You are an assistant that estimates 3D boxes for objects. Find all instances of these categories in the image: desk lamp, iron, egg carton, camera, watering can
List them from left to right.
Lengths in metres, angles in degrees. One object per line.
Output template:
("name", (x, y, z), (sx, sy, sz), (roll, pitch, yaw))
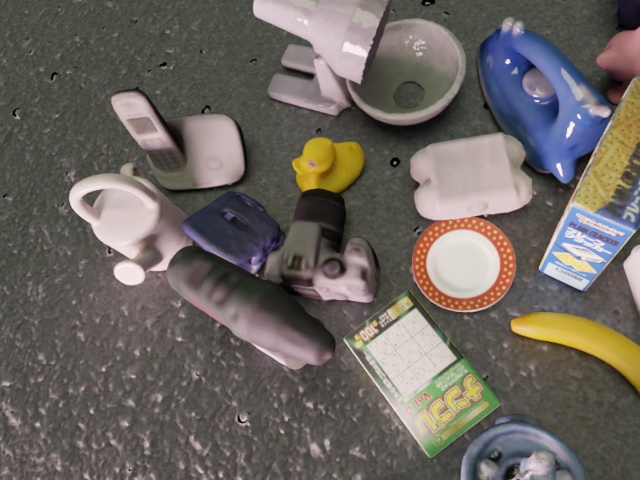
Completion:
("watering can", (-0.248, -0.027, 0.761), (0.101, 0.194, 0.172), (-35, 67, -2))
("desk lamp", (0.004, -0.266, 0.784), (0.202, 0.214, 0.118), (17, 75, 18))
("camera", (0.007, 0.003, 0.746), (0.143, 0.101, 0.137), (6, 71, 14))
("egg carton", (0.197, -0.081, 0.753), (0.150, 0.069, 0.107), (-9, 68, 9))
("iron", (0.283, -0.208, 0.742), (0.118, 0.142, 0.258), (-31, 67, 0))

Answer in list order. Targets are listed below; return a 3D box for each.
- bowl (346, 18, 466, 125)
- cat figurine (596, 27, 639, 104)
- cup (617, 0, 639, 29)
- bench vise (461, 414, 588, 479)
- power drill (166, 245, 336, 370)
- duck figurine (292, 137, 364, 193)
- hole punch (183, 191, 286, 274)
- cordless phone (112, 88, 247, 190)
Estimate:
("bowl", (0.123, -0.227, 0.820), (0.167, 0.075, 0.167), (-4, 69, 11))
("cat figurine", (0.418, -0.228, 0.733), (0.127, 0.118, 0.067), (10, 72, 16))
("cup", (0.438, -0.347, 0.786), (0.091, 0.095, 0.117), (-28, 67, 1))
("bench vise", (0.205, 0.269, 0.540), (0.121, 0.220, 0.207), (-13, 68, 7))
("power drill", (-0.063, 0.090, 0.670), (0.229, 0.209, 0.076), (27, 78, 20))
("duck figurine", (0.009, -0.112, 0.796), (0.104, 0.086, 0.077), (-25, 67, 2))
("hole punch", (-0.117, -0.015, 0.784), (0.108, 0.091, 0.101), (35, 81, 21))
("cordless phone", (-0.191, -0.148, 0.798), (0.147, 0.185, 0.094), (-8, 68, 9))
